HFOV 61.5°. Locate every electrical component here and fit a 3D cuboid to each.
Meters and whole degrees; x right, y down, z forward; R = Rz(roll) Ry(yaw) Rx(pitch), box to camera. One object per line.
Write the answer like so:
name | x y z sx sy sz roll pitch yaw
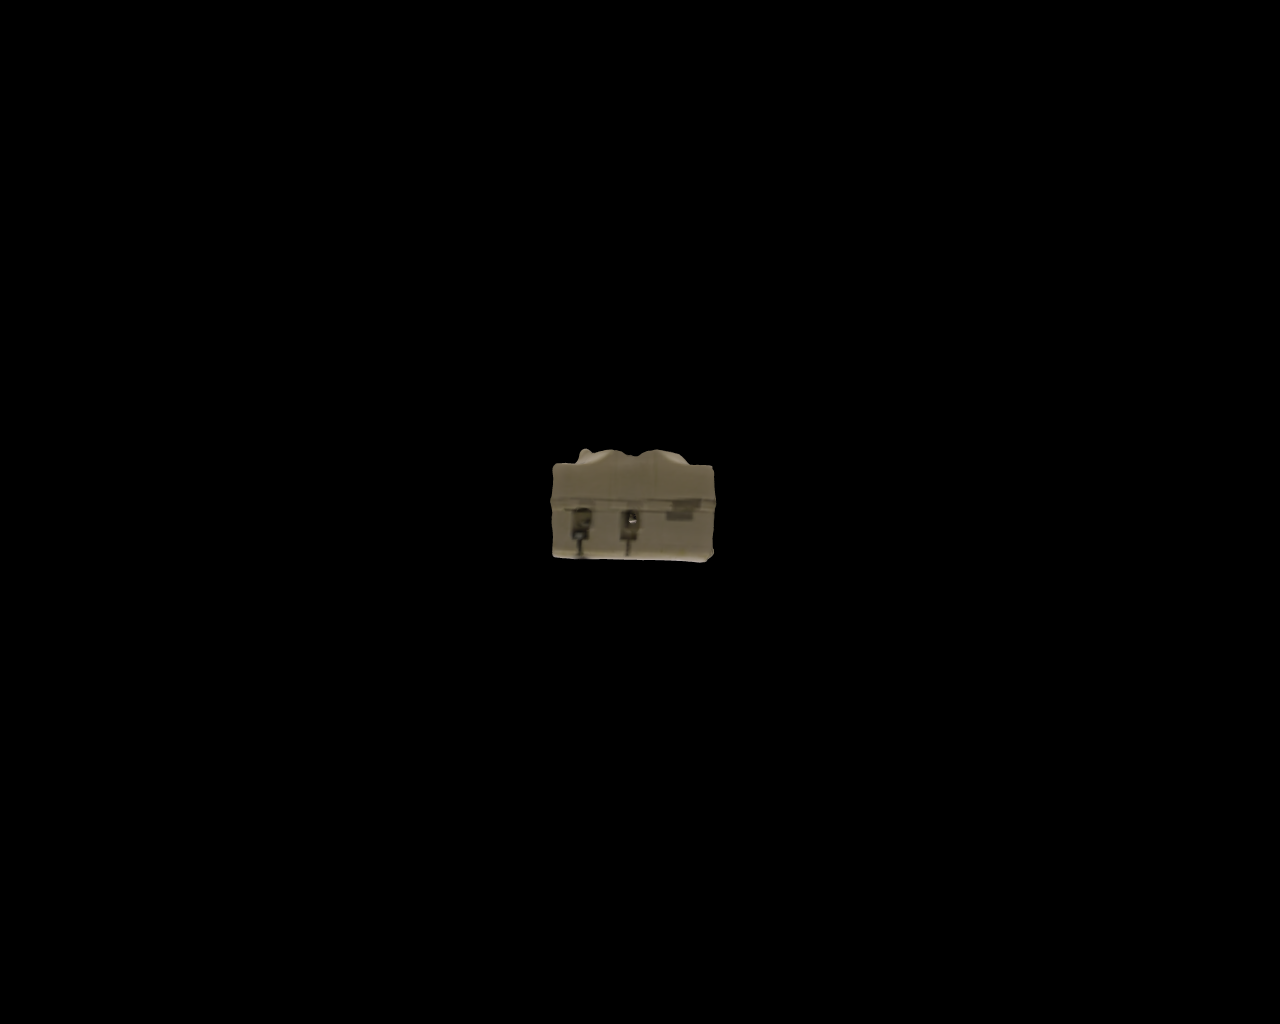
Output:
electrical component | 0.001 -0.003 0.650 0.089 0.061 0.150 0 -2 4
